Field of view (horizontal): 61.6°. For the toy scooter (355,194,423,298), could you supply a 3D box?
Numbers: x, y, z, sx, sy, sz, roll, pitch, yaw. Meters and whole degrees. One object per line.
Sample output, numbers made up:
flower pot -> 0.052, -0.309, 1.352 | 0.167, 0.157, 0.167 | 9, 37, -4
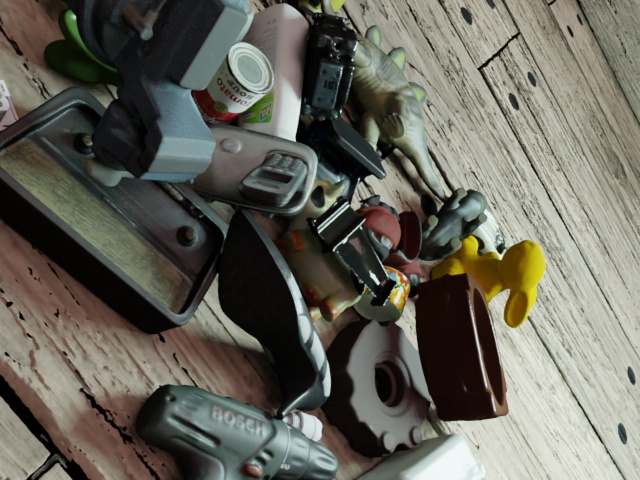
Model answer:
toy scooter -> 0.105, -0.008, 0.806 | 0.183, 0.075, 0.135 | 40, 54, -38

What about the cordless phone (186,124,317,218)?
cordless phone -> -0.083, -0.064, 0.560 | 0.147, 0.088, 0.184 | 14, 15, 1

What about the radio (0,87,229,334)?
radio -> -0.200, -0.026, 0.526 | 0.229, 0.073, 0.131 | 47, 48, -21

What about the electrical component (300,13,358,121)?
electrical component -> 0.009, -0.229, 0.720 | 0.058, 0.114, 0.134 | 6, 35, -7

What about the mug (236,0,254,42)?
mug -> -0.125, -0.269, 0.675 | 0.109, 0.107, 0.080 | -24, 92, -45

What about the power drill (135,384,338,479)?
power drill -> -0.089, 0.256, 0.510 | 0.232, 0.086, 0.207 | 39, 54, -22

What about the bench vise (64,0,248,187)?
bench vise -> -0.163, -0.169, 0.459 | 0.241, 0.223, 0.129 | 49, 38, 18

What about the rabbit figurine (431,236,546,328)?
rabbit figurine -> 0.298, 0.066, 0.899 | 0.122, 0.173, 0.162 | -30, 91, -50

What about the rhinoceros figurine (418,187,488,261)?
rhinoceros figurine -> 0.228, -0.028, 0.917 | 0.073, 0.112, 0.190 | 44, 57, 10

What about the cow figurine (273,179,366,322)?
cow figurine -> -0.001, -0.002, 0.701 | 0.127, 0.085, 0.195 | -26, 89, -40

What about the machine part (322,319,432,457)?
machine part -> 0.080, 0.193, 0.719 | 0.179, 0.056, 0.179 | 20, 59, -37

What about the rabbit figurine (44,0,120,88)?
rabbit figurine -> -0.201, -0.220, 0.571 | 0.159, 0.121, 0.170 | -20, 85, -40

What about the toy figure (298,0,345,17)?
toy figure -> -0.032, -0.433, 0.845 | 0.180, 0.089, 0.082 | 46, 52, -25

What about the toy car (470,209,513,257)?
toy car -> 0.342, 0.016, 1.044 | 0.201, 0.056, 0.073 | 44, 48, -21

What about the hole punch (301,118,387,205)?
hole punch -> 0.026, -0.118, 0.787 | 0.142, 0.092, 0.116 | 33, 27, -23

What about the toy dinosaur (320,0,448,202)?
toy dinosaur -> 0.117, -0.219, 0.894 | 0.470, 0.105, 0.198 | 60, 38, -22

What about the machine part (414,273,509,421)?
machine part -> 0.209, 0.161, 0.791 | 0.200, 0.087, 0.201 | 30, 51, -59

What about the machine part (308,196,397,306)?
machine part -> 0.045, 0.017, 0.658 | 0.084, 0.039, 0.138 | -41, 102, -43

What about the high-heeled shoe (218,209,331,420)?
high-heeled shoe -> -0.037, 0.080, 0.599 | 0.145, 0.086, 0.248 | -31, 114, -71
